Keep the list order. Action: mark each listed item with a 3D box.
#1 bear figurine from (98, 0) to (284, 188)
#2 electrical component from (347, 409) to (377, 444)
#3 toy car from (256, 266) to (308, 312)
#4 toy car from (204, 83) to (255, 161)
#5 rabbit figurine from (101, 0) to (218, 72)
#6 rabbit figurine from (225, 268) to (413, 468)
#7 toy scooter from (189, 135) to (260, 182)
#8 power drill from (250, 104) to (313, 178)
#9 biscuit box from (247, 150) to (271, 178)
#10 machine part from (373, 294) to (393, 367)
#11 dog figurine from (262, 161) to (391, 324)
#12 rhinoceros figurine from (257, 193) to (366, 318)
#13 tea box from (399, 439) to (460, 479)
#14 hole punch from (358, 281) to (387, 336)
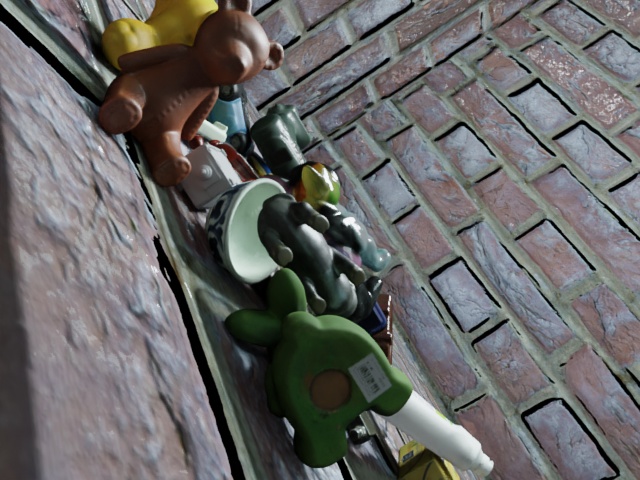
[{"bbox_3d":[-0.129,-0.171,0.584,0.120,0.196,0.132,57,5,-44],"label":"bear figurine"},{"bbox_3d":[0.052,0.229,0.722,0.078,0.045,0.102,58,5,28],"label":"electrical component"},{"bbox_3d":[-0.052,0.067,0.702,0.202,0.053,0.089,57,2,9],"label":"toy car"},{"bbox_3d":[-0.172,-0.205,0.909,0.109,0.103,0.161,-71,154,-83],"label":"toy car"},{"bbox_3d":[-0.218,-0.270,0.719,0.162,0.173,0.121,-24,-79,50],"label":"rabbit figurine"},{"bbox_3d":[-0.021,0.116,0.527,0.159,0.121,0.170,49,-12,-10],"label":"rabbit figurine"},{"bbox_3d":[-0.129,-0.084,0.762,0.184,0.075,0.135,56,4,20],"label":"toy scooter"},{"bbox_3d":[-0.050,-0.145,0.987,0.231,0.086,0.207,56,21,-35],"label":"power drill"},{"bbox_3d":[-0.090,-0.101,1.048,0.202,0.059,0.063,40,4,-25],"label":"biscuit box"},{"bbox_3d":[0.110,0.188,1.010,0.179,0.056,0.179,-1,91,-81],"label":"machine part"},{"bbox_3d":[-0.002,-0.002,0.752,0.219,0.109,0.191,53,45,-34],"label":"dog figurine"},{"bbox_3d":[-0.011,0.033,0.616,0.112,0.073,0.190,29,-22,52],"label":"rhinoceros figurine"},{"bbox_3d":[0.180,0.385,0.871,0.098,0.068,0.169,58,6,8],"label":"tea box"},{"bbox_3d":[0.039,0.117,0.881,0.142,0.116,0.092,61,-1,15],"label":"hole punch"}]
